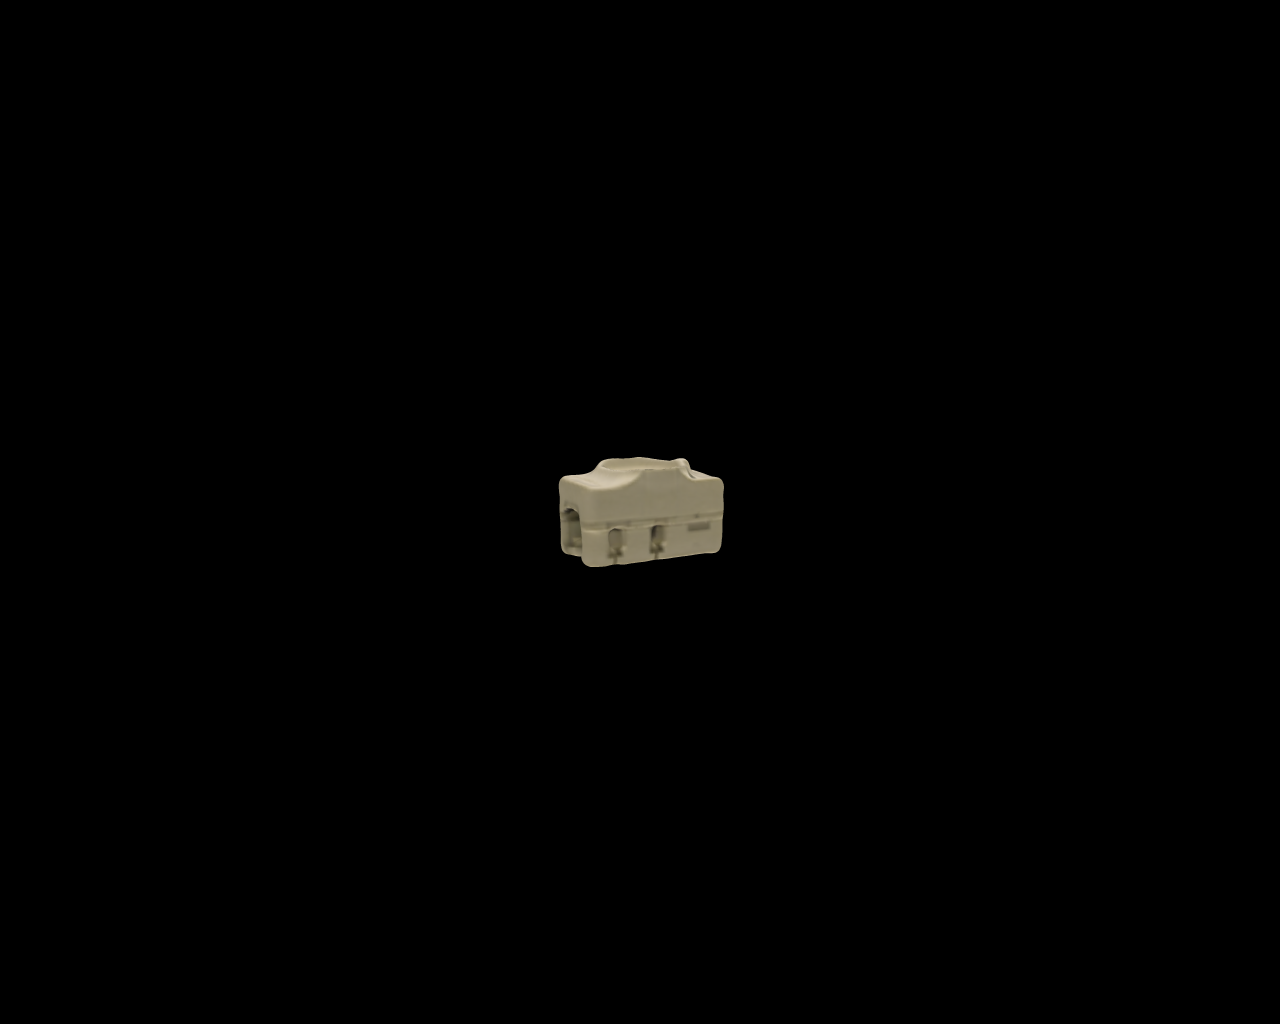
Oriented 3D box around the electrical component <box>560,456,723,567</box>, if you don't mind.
[{"bbox_3d":[0.001,-0.003,0.650,0.090,0.055,0.050,-5,12,-24],"label":"electrical component"}]
